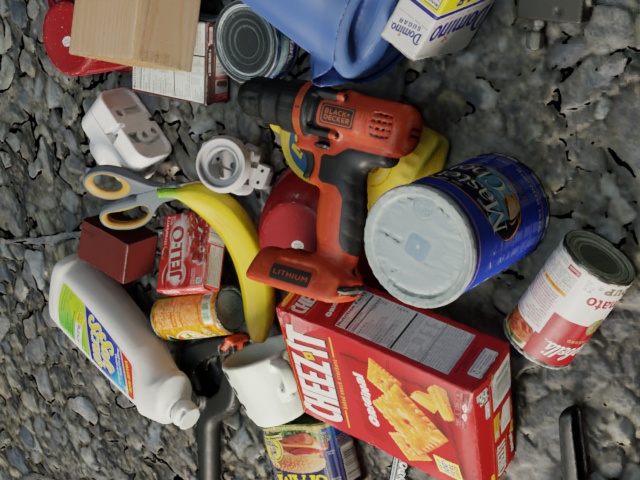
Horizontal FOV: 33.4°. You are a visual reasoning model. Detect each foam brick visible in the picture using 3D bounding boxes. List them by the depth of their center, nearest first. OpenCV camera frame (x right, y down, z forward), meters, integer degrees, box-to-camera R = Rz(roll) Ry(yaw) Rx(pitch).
[{"bbox_3d":[-0.234,0.007,1.240,0.078,0.051,0.053,27,118,28],"label":"foam brick"}]

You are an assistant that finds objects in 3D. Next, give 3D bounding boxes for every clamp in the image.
[{"bbox_3d":[0.249,0.241,0.951,0.120,0.039,0.171,30,125,33],"label":"clamp"},{"bbox_3d":[-0.131,0.189,1.225,0.165,0.036,0.210,52,128,17],"label":"clamp"}]

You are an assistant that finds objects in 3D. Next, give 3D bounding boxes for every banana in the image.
[{"bbox_3d":[-0.092,0.012,1.124,0.069,0.037,0.198,-33,99,-2],"label":"banana"}]

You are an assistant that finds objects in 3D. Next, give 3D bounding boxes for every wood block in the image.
[{"bbox_3d":[-0.172,-0.276,1.046,0.091,0.090,0.206,11,95,34],"label":"wood block"}]

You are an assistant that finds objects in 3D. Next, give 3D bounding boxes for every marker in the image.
[{"bbox_3d":[0.081,0.236,1.090,0.020,0.020,0.121,23,117,30],"label":"marker"}]

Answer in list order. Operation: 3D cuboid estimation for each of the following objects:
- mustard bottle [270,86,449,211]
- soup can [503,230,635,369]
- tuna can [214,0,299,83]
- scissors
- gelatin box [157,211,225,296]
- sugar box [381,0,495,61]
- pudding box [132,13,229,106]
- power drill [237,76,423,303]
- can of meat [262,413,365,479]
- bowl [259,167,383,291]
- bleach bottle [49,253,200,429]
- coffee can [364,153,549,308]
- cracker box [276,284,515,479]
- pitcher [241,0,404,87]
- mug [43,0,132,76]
[{"bbox_3d":[0.021,-0.092,1.004,0.192,0.058,0.096,31,104,28],"label":"mustard bottle"},{"bbox_3d":[0.209,0.050,0.900,0.068,0.068,0.102,42,125,20],"label":"soup can"},{"bbox_3d":[-0.064,-0.197,1.055,0.086,0.033,0.086,13,112,34],"label":"tuna can"},{"bbox_3d":[-0.173,-0.065,1.148,0.202,0.016,0.096,-23,125,31],"label":"scissors"},{"bbox_3d":[-0.139,0.014,1.160,0.073,0.030,0.089,-6,72,39],"label":"gelatin box"},{"bbox_3d":[0.125,-0.231,0.860,0.048,0.093,0.176,41,126,21],"label":"sugar box"},{"bbox_3d":[-0.147,-0.194,1.118,0.114,0.039,0.090,17,113,35],"label":"pudding box"},{"bbox_3d":[-0.010,-0.048,0.955,0.185,0.057,0.188,16,99,30],"label":"power drill"},{"bbox_3d":[-0.008,0.228,1.133,0.102,0.057,0.084,-9,96,39],"label":"can of meat"},{"bbox_3d":[-0.007,0.001,1.061,0.162,0.055,0.162,12,111,34],"label":"bowl"},{"bbox_3d":[-0.221,0.122,1.230,0.251,0.067,0.103,40,130,33],"label":"bleach bottle"},{"bbox_3d":[0.118,-0.011,0.904,0.103,0.140,0.103,13,112,34],"label":"coffee can"},{"bbox_3d":[0.071,0.133,0.995,0.214,0.072,0.164,21,142,30],"label":"cracker box"},{"bbox_3d":[-0.016,-0.260,0.949,0.243,0.149,0.145,38,139,26],"label":"pitcher"},{"bbox_3d":[-0.251,-0.232,1.157,0.117,0.081,0.093,53,128,11],"label":"mug"}]
